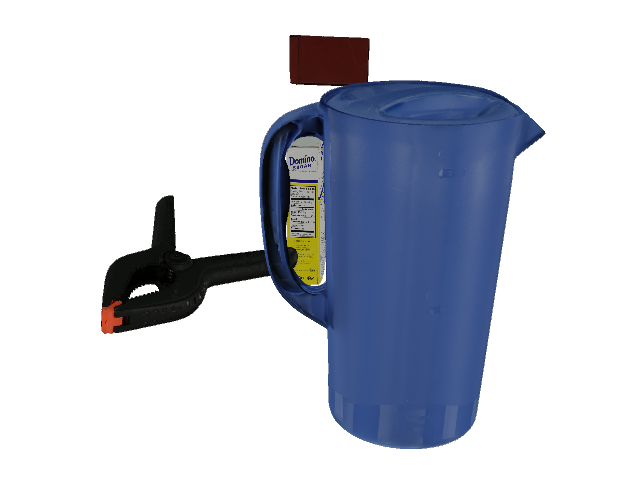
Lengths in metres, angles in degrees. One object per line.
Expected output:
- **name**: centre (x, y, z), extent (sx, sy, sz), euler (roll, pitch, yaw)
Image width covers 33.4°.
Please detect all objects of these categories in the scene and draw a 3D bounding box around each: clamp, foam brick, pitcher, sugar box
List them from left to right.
- **clamp**: centre (-0.144, 0.024, 1.017), extent (0.165, 0.036, 0.209), euler (26, 37, 27)
- **sugar box**: centre (-0.017, -0.044, 1.269), extent (0.048, 0.176, 0.093), euler (0, 23, 5)
- **foam brick**: centre (0.009, -0.189, 1.122), extent (0.078, 0.051, 0.053), euler (0, 11, -10)
- **pitcher**: centre (0.052, 0.015, 0.736), extent (0.149, 0.243, 0.144), euler (17, 25, 37)
